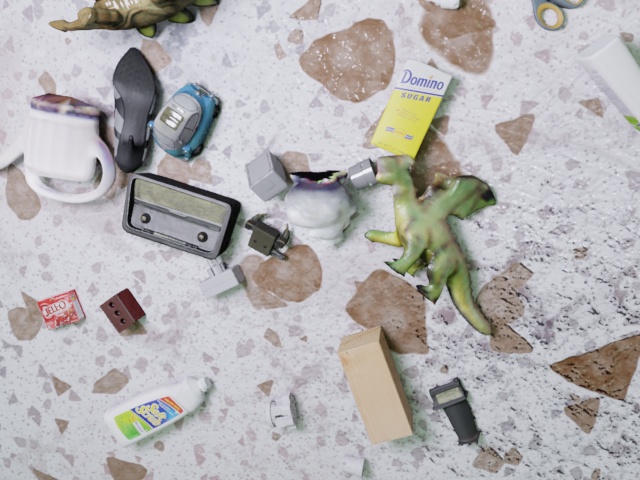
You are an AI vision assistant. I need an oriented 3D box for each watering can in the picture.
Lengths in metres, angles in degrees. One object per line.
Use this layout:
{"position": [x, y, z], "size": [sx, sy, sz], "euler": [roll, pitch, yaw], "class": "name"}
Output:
{"position": [-0.589, -0.202, 1.100], "size": [0.348, 0.222, 0.105], "euler": [13, 10, 10], "class": "watering can"}

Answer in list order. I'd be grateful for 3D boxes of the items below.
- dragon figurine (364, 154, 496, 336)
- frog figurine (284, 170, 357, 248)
{"position": [0.248, -0.014, 0.998], "size": [0.408, 0.242, 0.123], "euler": [37, 7, -13], "class": "dragon figurine"}
{"position": [0.003, -0.051, 1.008], "size": [0.138, 0.157, 0.124], "euler": [-10, 21, -13], "class": "frog figurine"}
